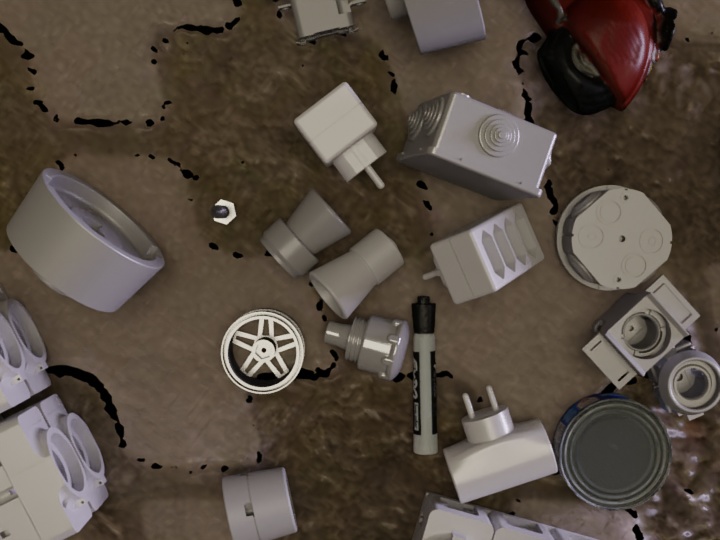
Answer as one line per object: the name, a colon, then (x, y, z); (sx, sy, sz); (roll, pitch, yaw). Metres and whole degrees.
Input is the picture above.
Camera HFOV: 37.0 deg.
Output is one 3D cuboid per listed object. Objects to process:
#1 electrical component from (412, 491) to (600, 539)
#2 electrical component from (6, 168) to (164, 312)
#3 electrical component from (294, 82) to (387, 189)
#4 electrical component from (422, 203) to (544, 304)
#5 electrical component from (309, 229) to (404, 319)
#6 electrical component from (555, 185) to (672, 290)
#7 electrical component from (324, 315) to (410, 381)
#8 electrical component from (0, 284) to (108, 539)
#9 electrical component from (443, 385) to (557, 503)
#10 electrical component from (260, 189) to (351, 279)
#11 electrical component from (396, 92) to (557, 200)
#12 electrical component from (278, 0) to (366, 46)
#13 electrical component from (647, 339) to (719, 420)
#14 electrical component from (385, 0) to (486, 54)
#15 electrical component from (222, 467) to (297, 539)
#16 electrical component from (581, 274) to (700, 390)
electrical component: (0.111, 0.236, 0.812); (0.150, 0.061, 0.089); (16, 93, -2)
electrical component: (-0.203, -0.015, 0.775); (0.108, 0.108, 0.060); (41, 98, -3)
electrical component: (-0.006, -0.091, 0.792); (0.047, 0.065, 0.076); (-37, 93, 1)
electrical component: (0.081, -0.008, 0.798); (0.076, 0.083, 0.047); (-21, 94, 38)
electrical component: (0.000, 0.000, 0.806); (0.065, 0.044, 0.044); (-39, 93, -12)
electrical component: (0.190, -0.024, 0.805); (0.080, 0.051, 0.080); (0, 93, -1)
electrical component: (0.004, 0.054, 0.811); (0.062, 0.048, 0.048); (15, 93, 5)
electrical component: (-0.254, 0.103, 0.778); (0.060, 0.105, 0.186); (-26, 93, 1)
electrical component: (0.100, 0.127, 0.815); (0.077, 0.044, 0.079); (-18, 93, 0)
electrical component: (-0.041, -0.027, 0.805); (0.055, 0.045, 0.045); (-42, 93, 2)
electrical component: (0.084, -0.088, 0.776); (0.100, 0.100, 0.048); (20, 88, -13)
electrical component: (-0.031, -0.203, 0.798); (0.081, 0.042, 0.063); (-13, 95, 0)
electrical component: (0.244, 0.082, 0.809); (0.048, 0.055, 0.066); (-23, 93, 0)
electrical component: (0.045, -0.207, 0.769); (0.060, 0.108, 0.108); (-18, 93, 6)
electrical component: (-0.075, 0.178, 0.811); (0.047, 0.055, 0.055); (-12, 93, -4)
electrical component: (0.206, 0.045, 0.803); (0.081, 0.064, 0.042); (-42, 94, 2)
